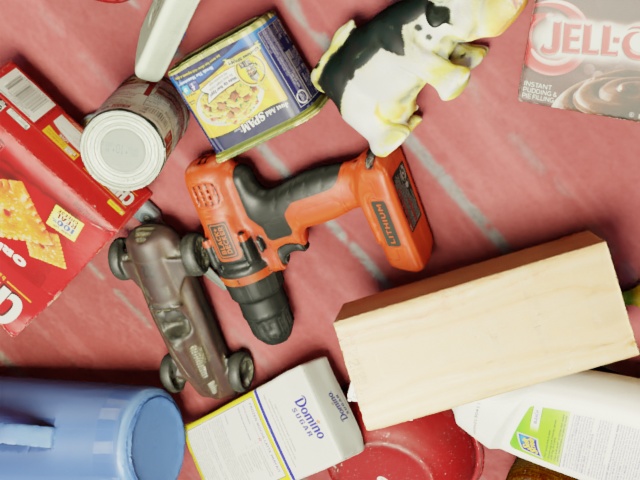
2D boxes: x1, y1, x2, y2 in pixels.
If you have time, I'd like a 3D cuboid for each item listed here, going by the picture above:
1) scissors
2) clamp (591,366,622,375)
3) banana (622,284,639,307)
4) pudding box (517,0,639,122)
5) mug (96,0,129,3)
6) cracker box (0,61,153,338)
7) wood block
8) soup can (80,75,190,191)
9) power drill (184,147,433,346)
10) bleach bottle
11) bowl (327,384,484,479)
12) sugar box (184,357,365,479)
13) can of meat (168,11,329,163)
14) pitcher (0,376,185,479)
[{"bbox_3d":[-0.149,-0.039,0.939,0.201,0.016,0.096,32,125,-2],"label":"scissors"},{"bbox_3d":[0.283,0.143,0.887,0.210,0.036,0.164,-16,113,30],"label":"clamp"},{"bbox_3d":[0.260,0.010,0.776,0.069,0.037,0.198,0,148,4],"label":"banana"},{"bbox_3d":[0.202,-0.135,0.751,0.113,0.039,0.090,11,122,12],"label":"pudding box"},{"bbox_3d":[-0.143,-0.228,0.793,0.117,0.093,0.082,13,138,-34],"label":"mug"},{"bbox_3d":[-0.271,-0.027,0.940,0.164,0.072,0.214,44,131,-9],"label":"cracker box"},{"bbox_3d":[0.124,0.068,0.820,0.206,0.090,0.090,-17,93,8],"label":"wood block"},{"bbox_3d":[-0.146,-0.087,0.851,0.068,0.102,0.068,2,114,3],"label":"soup can"},{"bbox_3d":[-0.006,0.001,0.890,0.188,0.057,0.184,-11,117,23],"label":"power drill"},{"bbox_3d":[0.210,0.143,0.860,0.251,0.068,0.103,15,119,20],"label":"bleach bottle"},{"bbox_3d":[0.067,0.207,0.987,0.162,0.055,0.162,9,121,14],"label":"bowl"},{"bbox_3d":[-0.046,0.183,0.988,0.177,0.048,0.093,-31,79,35],"label":"sugar box"},{"bbox_3d":[-0.058,-0.121,0.837,0.102,0.057,0.084,-23,108,28],"label":"can of meat"},{"bbox_3d":[-0.261,0.193,1.021,0.243,0.149,0.145,-4,117,26],"label":"pitcher"}]
